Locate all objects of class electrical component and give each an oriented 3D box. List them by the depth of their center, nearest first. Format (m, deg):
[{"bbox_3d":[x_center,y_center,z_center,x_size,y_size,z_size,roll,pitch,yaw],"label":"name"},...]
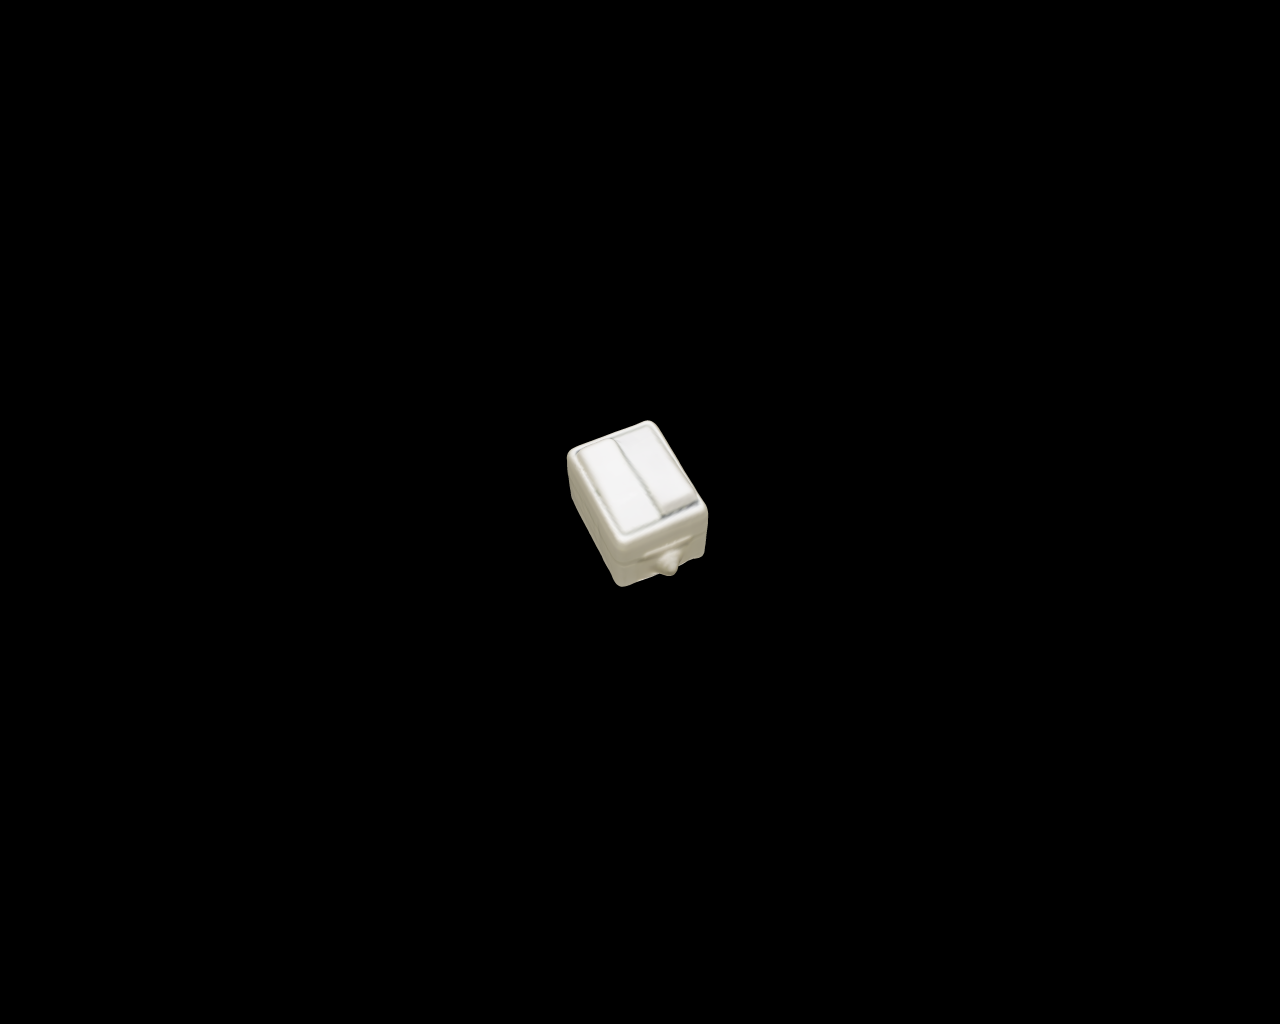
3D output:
[{"bbox_3d":[0.001,-0.003,0.650,0.062,0.096,0.061,-21,-32,-14],"label":"electrical component"}]
